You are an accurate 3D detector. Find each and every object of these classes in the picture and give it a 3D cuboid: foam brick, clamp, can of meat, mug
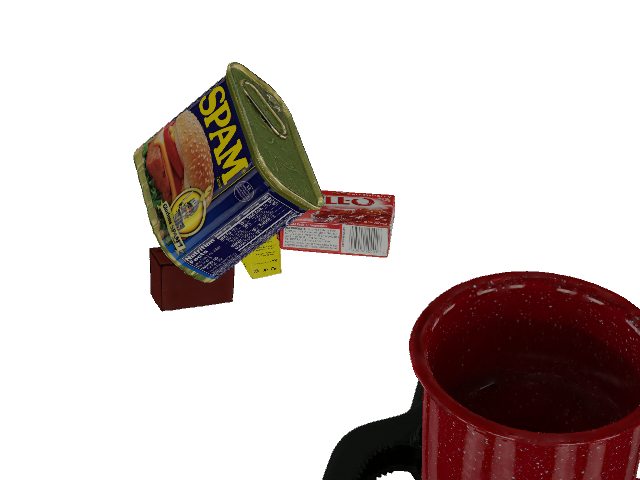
[{"bbox_3d":[-0.132,0.035,1.094,0.078,0.051,0.053,-7,20,-20],"label":"foam brick"},{"bbox_3d":[0.069,0.124,0.654,0.209,0.036,0.165,-23,37,-28],"label":"clamp"},{"bbox_3d":[-0.056,-0.038,0.617,0.084,0.102,0.057,-36,-40,20],"label":"can of meat"},{"bbox_3d":[0.092,0.072,0.403,0.117,0.081,0.093,5,36,11],"label":"mug"}]

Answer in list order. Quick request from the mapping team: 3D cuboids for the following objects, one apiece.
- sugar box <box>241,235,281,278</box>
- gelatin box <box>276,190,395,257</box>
[{"bbox_3d":[-0.082,-0.052,1.312,0.048,0.176,0.093,-12,26,-16],"label":"sugar box"},{"bbox_3d":[0.014,-0.016,0.862,0.089,0.030,0.073,5,22,6],"label":"gelatin box"}]
